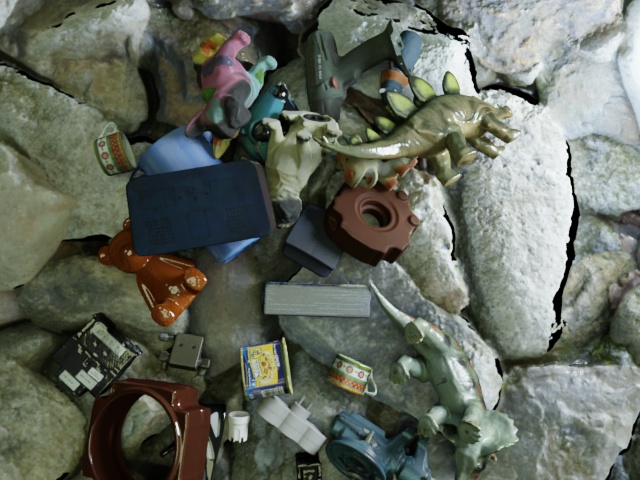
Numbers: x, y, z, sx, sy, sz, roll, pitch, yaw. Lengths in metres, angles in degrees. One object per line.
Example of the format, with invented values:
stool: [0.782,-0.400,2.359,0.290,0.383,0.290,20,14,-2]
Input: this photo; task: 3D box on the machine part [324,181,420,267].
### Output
machine part: [0.097,-0.039,1.002,0.179,0.056,0.179,10,56,-15]

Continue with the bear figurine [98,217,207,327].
bear figurine: [-0.306,0.050,0.967,0.196,0.132,0.120,43,82,-6]

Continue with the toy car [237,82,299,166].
toy car: [-0.109,-0.218,1.019,0.103,0.109,0.161,9,75,21]

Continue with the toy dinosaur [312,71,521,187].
toy dinosaur: [0.203,-0.199,0.973,0.471,0.105,0.199,-24,69,-35]

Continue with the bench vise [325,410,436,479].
bench vise: [0.088,0.423,0.943,0.224,0.128,0.240,37,50,7]

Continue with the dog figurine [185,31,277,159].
dog figurine: [-0.183,-0.259,0.969,0.192,0.108,0.219,8,69,40]

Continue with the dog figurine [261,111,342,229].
dog figurine: [-0.039,-0.127,0.979,0.172,0.190,0.121,-21,42,-41]

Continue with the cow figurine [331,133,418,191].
cow figurine: [0.109,-0.157,1.004,0.127,0.085,0.195,41,50,8]

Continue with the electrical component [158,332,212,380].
electrical component: [-0.252,0.216,0.998,0.102,0.045,0.078,5,56,-7]

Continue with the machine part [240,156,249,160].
machine part: [-0.109,-0.100,1.024,0.139,0.084,0.039,44,61,-11]

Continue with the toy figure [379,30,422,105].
toy figure: [0.157,-0.336,1.069,0.064,0.058,0.154,21,88,6]

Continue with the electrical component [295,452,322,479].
electrical component: [-0.018,0.454,0.978,0.048,0.075,0.119,-3,88,-5]

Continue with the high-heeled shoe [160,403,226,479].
high-heeled shoe: [-0.179,0.423,0.965,0.145,0.086,0.248,-32,87,-11]

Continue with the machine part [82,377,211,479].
machine part: [-0.298,0.346,0.921,0.202,0.087,0.201,3,79,18]

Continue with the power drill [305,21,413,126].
power drill: [0.070,-0.308,1.027,0.207,0.086,0.232,-18,78,26]

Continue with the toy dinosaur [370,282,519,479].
toy dinosaur: [0.231,0.250,0.988,0.131,0.192,0.405,-30,71,29]

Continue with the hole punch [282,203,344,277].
hole punch: [-0.002,-0.003,1.013,0.142,0.092,0.116,29,80,2]

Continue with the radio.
radio: [-0.197,-0.054,0.892,0.230,0.073,0.131,-10,95,1]

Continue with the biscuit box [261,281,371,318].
biscuit box: [-0.009,0.112,1.015,0.203,0.059,0.062,3,86,-4]

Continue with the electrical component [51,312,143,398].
electrical component: [-0.412,0.216,0.977,0.115,0.058,0.134,44,84,2]
